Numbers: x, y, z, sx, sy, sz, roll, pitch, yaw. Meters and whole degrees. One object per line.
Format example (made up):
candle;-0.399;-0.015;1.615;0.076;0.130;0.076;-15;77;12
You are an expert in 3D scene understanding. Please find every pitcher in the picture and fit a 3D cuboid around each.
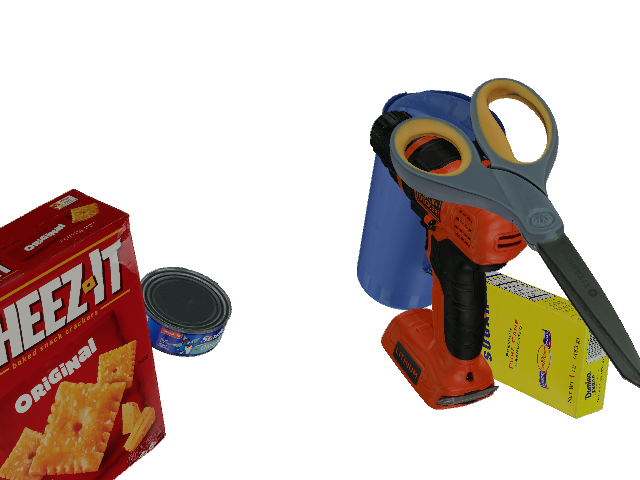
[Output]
pitcher;0.115;-0.031;1.185;0.145;0.243;0.149;23;43;13

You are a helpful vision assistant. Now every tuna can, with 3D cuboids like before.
tuna can;-0.125;0.064;0.957;0.086;0.034;0.086;16;34;-11

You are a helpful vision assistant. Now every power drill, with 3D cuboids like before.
power drill;0.083;0.014;0.783;0.057;0.188;0.185;-12;33;-18

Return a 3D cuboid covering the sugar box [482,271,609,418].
sugar box;0.187;0.089;1.001;0.048;0.093;0.176;-11;21;-39

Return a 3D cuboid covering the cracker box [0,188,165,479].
cracker box;-0.198;0.096;0.762;0.072;0.214;0.163;21;39;32

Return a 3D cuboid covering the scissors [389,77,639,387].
scissors;0.086;-0.008;0.513;0.096;0.201;0.016;-7;-43;6
